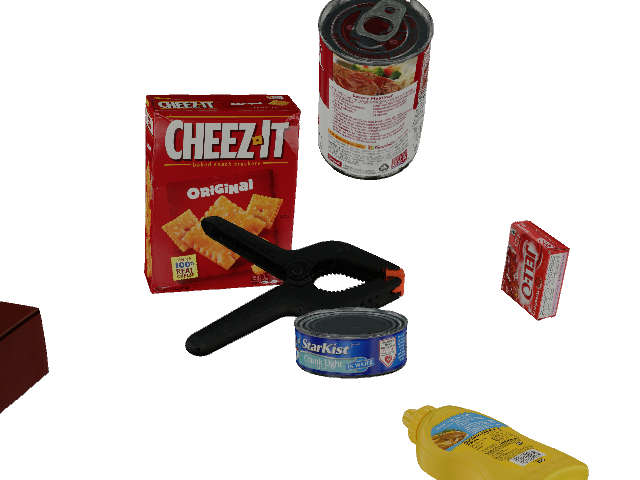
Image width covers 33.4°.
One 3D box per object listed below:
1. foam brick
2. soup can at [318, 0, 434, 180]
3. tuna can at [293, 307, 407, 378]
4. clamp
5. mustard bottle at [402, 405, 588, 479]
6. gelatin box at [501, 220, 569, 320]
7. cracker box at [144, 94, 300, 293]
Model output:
[{"bbox_3d":[-0.229,0.081,0.718,0.053,0.051,0.078,8,28,24],"label":"foam brick"},{"bbox_3d":[0.032,-0.095,0.663,0.068,0.068,0.102,0,-39,-1],"label":"soup can"},{"bbox_3d":[0.023,0.076,0.804,0.086,0.034,0.086,-1,10,0],"label":"tuna can"},{"bbox_3d":[-0.027,0.048,1.014,0.210,0.164,0.036,5,-40,7],"label":"clamp"},{"bbox_3d":[0.147,0.200,0.997,0.096,0.058,0.192,-16,25,-35],"label":"mustard bottle"},{"bbox_3d":[0.238,0.032,1.192,0.030,0.089,0.073,-9,30,-24],"label":"gelatin box"},{"bbox_3d":[-0.112,-0.051,1.194,0.164,0.214,0.072,-2,24,-17],"label":"cracker box"}]
